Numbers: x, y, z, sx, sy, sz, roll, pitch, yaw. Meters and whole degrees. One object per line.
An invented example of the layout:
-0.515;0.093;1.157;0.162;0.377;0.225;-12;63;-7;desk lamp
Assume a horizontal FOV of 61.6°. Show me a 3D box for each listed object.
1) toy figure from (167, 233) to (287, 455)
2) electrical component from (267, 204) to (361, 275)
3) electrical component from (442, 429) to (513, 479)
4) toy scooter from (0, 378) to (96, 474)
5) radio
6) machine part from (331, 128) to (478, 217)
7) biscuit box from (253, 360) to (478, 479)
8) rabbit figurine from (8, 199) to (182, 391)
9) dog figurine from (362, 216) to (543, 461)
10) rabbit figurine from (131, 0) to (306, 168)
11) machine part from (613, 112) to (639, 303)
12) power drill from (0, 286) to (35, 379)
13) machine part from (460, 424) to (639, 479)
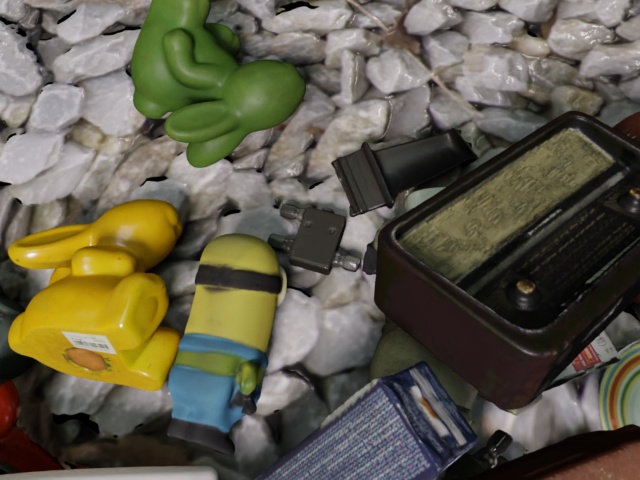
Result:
-0.078;0.082;0.457;0.082;0.089;0.180;14;66;3;toy figure
-0.001;-0.002;0.523;0.094;0.021;0.063;17;69;12;electrical component
0.120;0.202;0.405;0.102;0.078;0.045;-40;46;-18;electrical component
-0.264;0.207;0.426;0.135;0.075;0.184;26;82;-13;toy scooter
0.161;0.003;0.386;0.229;0.073;0.131;-32;55;-24;radio
0.085;-0.074;0.539;0.139;0.039;0.084;-18;61;-1;machine part
0.009;0.163;0.368;0.202;0.059;0.063;-47;64;31;biscuit box
-0.188;0.035;0.490;0.163;0.121;0.173;2;53;15;rabbit figurine
0.069;0.082;0.450;0.172;0.121;0.191;-26;55;-15;dog figurine
-0.104;-0.159;0.545;0.170;0.121;0.159;23;77;16;rabbit figurine
0.304;-0.032;0.462;0.179;0.056;0.179;-9;69;24;machine part
-0.389;0.100;0.487;0.232;0.086;0.207;24;63;11;power drill
0.162;0.224;0.300;0.201;0.087;0.201;-18;72;-7;machine part
